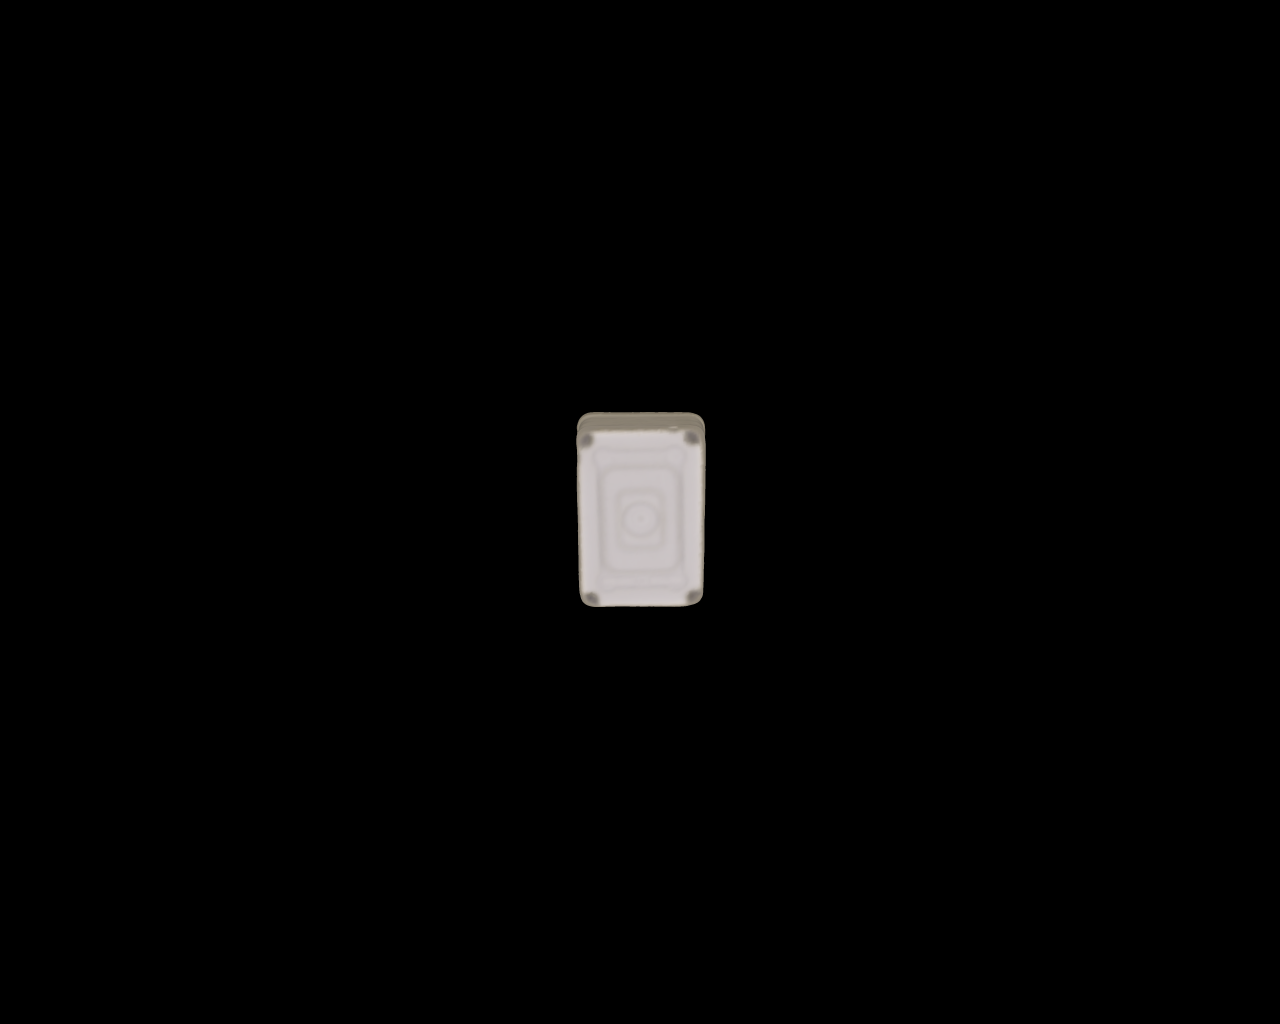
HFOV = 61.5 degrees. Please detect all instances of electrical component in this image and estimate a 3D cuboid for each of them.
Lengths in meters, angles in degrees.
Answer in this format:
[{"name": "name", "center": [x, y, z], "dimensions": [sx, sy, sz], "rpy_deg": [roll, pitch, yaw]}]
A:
[{"name": "electrical component", "center": [0.001, -0.003, 0.650], "dimensions": [0.078, 0.113, 0.057], "rpy_deg": [0, 16, 0]}]
